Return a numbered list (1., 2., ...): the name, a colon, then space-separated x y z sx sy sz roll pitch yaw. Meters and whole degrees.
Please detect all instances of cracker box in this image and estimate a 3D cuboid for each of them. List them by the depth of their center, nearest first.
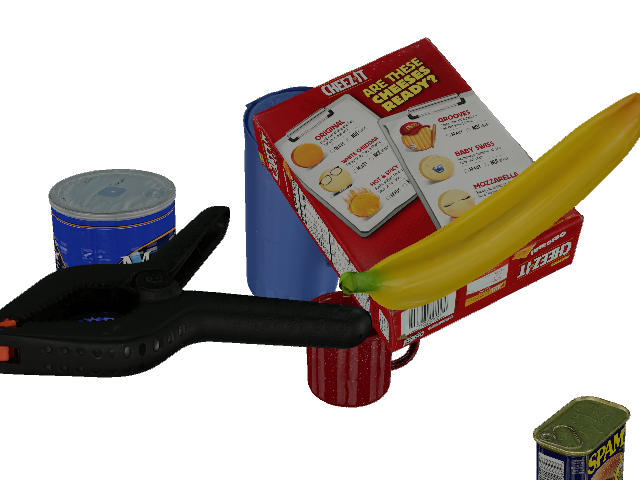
1. cracker box: 0.070 -0.039 0.822 0.164 0.214 0.072 -26 -33 -14

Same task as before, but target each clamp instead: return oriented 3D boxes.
1. clamp: -0.098 0.032 0.623 0.209 0.036 0.165 -10 30 -29

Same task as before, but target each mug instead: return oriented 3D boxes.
1. mug: 0.039 0.104 1.030 0.117 0.081 0.093 -8 29 -15

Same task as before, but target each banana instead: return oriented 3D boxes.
1. banana: 0.102 -0.012 0.603 0.198 0.037 0.069 -34 -13 -2

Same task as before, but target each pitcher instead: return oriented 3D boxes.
1. pitcher: -0.016 -0.033 1.177 0.145 0.243 0.149 1 42 -6

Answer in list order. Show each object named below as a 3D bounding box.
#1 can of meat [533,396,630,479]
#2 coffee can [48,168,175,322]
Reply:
1. can of meat: 0.238 0.203 0.976 0.058 0.084 0.101 14 26 39
2. coffee can: -0.171 0.022 0.901 0.103 0.140 0.103 1 24 -1
